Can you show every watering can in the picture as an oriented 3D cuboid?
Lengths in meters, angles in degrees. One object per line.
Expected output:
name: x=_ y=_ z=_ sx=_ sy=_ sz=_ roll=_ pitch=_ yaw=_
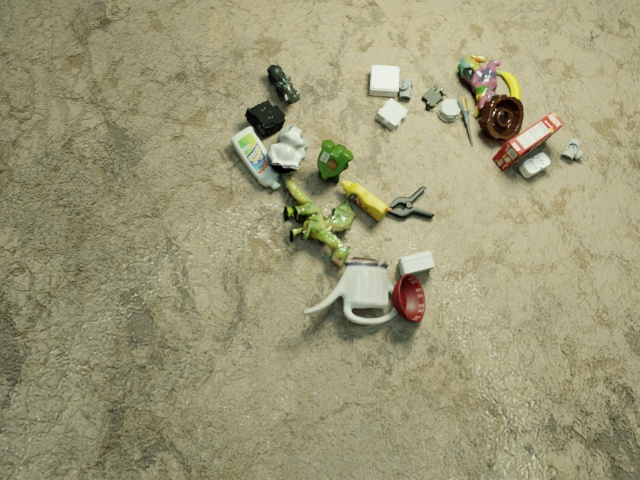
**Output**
watering can: x=0.113 y=0.165 z=1.719 sx=0.347 sy=0.227 sz=0.103 roll=6 pitch=-16 yaw=-18

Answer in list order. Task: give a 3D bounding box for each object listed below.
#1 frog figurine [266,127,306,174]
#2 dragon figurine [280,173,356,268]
frog figurine: x=-0.118 y=-0.322 z=1.847 sx=0.137 sy=0.161 sz=0.121 roll=5 pitch=-15 yaw=8
dragon figurine: x=0.006 y=-0.092 z=1.833 sx=0.243 sy=0.418 sz=0.120 roll=-4 pitch=-27 yaw=-20
